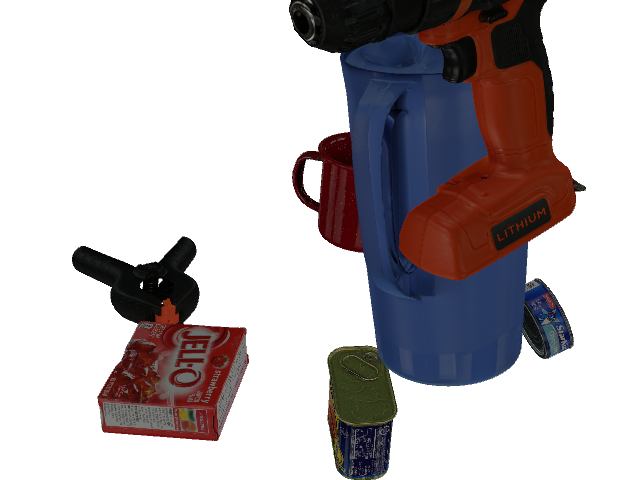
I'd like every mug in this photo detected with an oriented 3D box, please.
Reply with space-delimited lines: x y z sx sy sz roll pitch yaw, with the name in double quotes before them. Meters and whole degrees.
"mug" 0.029 -0.044 0.939 0.117 0.081 0.093 13 27 15

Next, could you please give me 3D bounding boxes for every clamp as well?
"clamp" -0.150 0.036 0.991 0.120 0.039 0.172 -16 30 -24

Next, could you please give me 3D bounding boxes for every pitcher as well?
"pitcher" 0.082 -0.020 0.748 0.149 0.243 0.145 -10 23 -12

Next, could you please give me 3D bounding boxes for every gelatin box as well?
"gelatin box" -0.090 0.085 0.668 0.073 0.030 0.089 3 29 9

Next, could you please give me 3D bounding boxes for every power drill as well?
"power drill" 0.071 -0.076 0.542 0.184 0.188 0.057 -27 38 -27

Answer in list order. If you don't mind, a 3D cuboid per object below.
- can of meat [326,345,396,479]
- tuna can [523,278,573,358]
"can of meat" 0.037 0.166 1.023 0.057 0.084 0.102 -3 38 -6
"tuna can" 0.243 0.087 1.182 0.033 0.086 0.086 -25 2 -5
